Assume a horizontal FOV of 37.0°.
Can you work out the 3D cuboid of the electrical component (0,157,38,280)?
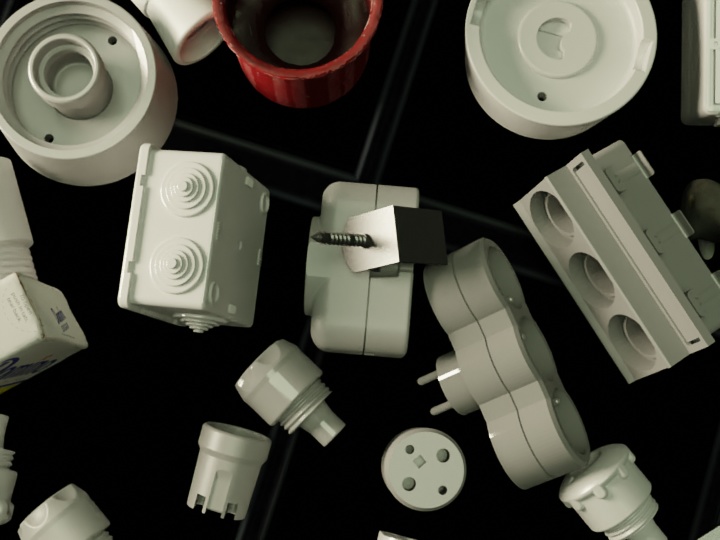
[{"bbox_3d":[-0.213,-0.020,0.621,0.043,0.043,0.081,-17,82,-3],"label":"electrical component"}]

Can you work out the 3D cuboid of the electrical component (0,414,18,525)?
[{"bbox_3d":[-0.214,0.111,0.603,0.048,0.048,0.062,10,75,1],"label":"electrical component"}]

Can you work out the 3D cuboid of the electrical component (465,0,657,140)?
[{"bbox_3d":[0.113,-0.129,0.632,0.108,0.060,0.108,0,82,-1],"label":"electrical component"}]

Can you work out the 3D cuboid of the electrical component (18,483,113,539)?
[{"bbox_3d":[-0.156,0.154,0.597,0.043,0.043,0.062,-41,86,-6],"label":"electrical component"}]

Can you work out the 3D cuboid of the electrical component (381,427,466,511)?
[{"bbox_3d":[0.035,0.110,0.599,0.045,0.055,0.045,0,82,-1],"label":"electrical component"}]

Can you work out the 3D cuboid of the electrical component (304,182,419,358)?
[{"bbox_3d":[0.000,0.000,0.615,0.059,0.053,0.095,5,82,0],"label":"electrical component"}]

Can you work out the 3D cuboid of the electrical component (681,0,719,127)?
[{"bbox_3d":[0.226,-0.121,0.636,0.062,0.061,0.096,1,90,1],"label":"electrical component"}]

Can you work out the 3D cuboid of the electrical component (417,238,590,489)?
[{"bbox_3d":[0.068,0.059,0.610,0.074,0.052,0.138,-27,81,22],"label":"electrical component"}]

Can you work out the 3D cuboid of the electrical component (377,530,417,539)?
[{"bbox_3d":[0.058,0.183,0.578,0.113,0.078,0.057,14,79,1],"label":"electrical component"}]

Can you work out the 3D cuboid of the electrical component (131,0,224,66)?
[{"bbox_3d":[-0.113,-0.161,0.645,0.044,0.044,0.065,-40,79,-6],"label":"electrical component"}]

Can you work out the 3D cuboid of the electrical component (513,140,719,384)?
[{"bbox_3d":[0.152,-0.007,0.609,0.063,0.078,0.121,-29,83,-23],"label":"electrical component"}]

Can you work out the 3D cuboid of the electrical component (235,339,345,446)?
[{"bbox_3d":[-0.036,0.073,0.610,0.062,0.043,0.043,43,84,4],"label":"electrical component"}]

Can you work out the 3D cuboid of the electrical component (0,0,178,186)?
[{"bbox_3d":[-0.165,-0.108,0.626,0.108,0.060,0.108,0,82,-1],"label":"electrical component"}]

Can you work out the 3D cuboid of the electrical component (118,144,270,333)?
[{"bbox_3d":[-0.088,-0.015,0.595,0.048,0.100,0.099,5,81,13],"label":"electrical component"}]

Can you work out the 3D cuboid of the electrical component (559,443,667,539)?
[{"bbox_3d":[0.146,0.132,0.604,0.048,0.048,0.062,-40,90,-6],"label":"electrical component"}]

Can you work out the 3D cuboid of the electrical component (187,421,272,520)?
[{"bbox_3d":[-0.075,0.113,0.606,0.040,0.040,0.046,15,88,2],"label":"electrical component"}]
